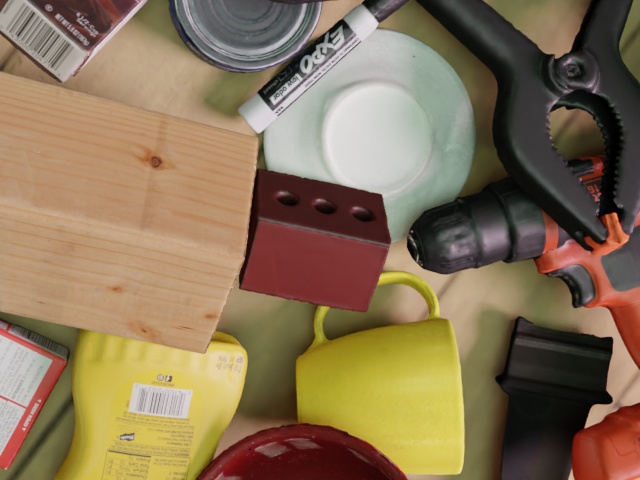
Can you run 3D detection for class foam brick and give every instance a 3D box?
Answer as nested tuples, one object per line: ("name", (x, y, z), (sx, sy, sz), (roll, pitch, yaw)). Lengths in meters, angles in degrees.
("foam brick", (-0.004, 0.001, 0.607), (0.078, 0.053, 0.051), (11, 123, -11))

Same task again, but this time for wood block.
("wood block", (-0.145, -0.020, 0.552), (0.206, 0.091, 0.090), (14, 139, -11))

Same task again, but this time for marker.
("marker", (0.004, -0.107, 0.605), (0.121, 0.020, 0.020), (-41, 103, 7))

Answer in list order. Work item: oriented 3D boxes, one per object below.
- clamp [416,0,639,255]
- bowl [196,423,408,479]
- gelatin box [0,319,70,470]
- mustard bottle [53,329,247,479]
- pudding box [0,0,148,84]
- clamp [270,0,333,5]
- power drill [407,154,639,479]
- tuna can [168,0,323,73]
("clamp", (0.146, -0.098, 0.609), (0.164, 0.036, 0.210), (-18, 78, -9))
("bowl", (-0.002, 0.183, 0.579), (0.162, 0.055, 0.162), (-6, 75, 23))
("gelatin box", (-0.198, 0.077, 0.604), (0.089, 0.030, 0.073), (29, 93, -12))
("mustard bottle", (-0.106, 0.143, 0.614), (0.096, 0.058, 0.192), (10, 96, -17))
("pudding box", (-0.147, -0.148, 0.554), (0.113, 0.039, 0.090), (44, 46, -14))
("clamp", (-0.041, -0.182, 0.558), (0.171, 0.039, 0.120), (16, 76, -9))
("power drill", (0.159, 0.045, 0.627), (0.184, 0.057, 0.187), (-16, 86, -9))
("tuna can", (-0.042, -0.137, 0.599), (0.086, 0.034, 0.086), (-1, 98, -10))
